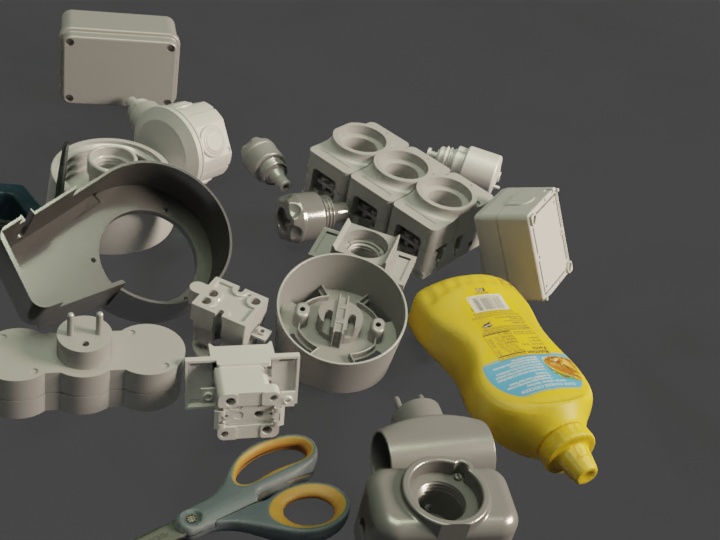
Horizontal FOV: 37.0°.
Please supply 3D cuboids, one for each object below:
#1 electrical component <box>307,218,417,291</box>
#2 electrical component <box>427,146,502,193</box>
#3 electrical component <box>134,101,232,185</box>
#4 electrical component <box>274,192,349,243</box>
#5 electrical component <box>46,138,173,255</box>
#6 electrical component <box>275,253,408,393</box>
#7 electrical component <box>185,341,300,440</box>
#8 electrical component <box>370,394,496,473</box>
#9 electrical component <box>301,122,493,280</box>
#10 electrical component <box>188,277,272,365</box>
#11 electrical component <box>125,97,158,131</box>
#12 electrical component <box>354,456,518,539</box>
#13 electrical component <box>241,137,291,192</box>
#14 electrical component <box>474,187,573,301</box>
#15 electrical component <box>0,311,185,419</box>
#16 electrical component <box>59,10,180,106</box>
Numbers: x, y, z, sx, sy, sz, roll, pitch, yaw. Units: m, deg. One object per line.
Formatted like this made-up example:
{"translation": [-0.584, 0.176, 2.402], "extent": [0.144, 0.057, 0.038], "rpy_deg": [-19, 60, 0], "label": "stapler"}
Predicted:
{"translation": [0.000, 0.000, 0.873], "extent": [0.081, 0.063, 0.042], "rpy_deg": [19, 39, 8], "label": "electrical component"}
{"translation": [0.103, -0.102, 1.050], "extent": [0.078, 0.040, 0.040], "rpy_deg": [19, 38, 9], "label": "electrical component"}
{"translation": [-0.158, -0.110, 0.955], "extent": [0.080, 0.080, 0.051], "rpy_deg": [33, 37, 24], "label": "electrical component"}
{"translation": [-0.040, -0.047, 0.938], "extent": [0.062, 0.043, 0.043], "rpy_deg": [-9, 43, -28], "label": "electrical component"}
{"translation": [-0.209, -0.069, 0.903], "extent": [0.108, 0.060, 0.108], "rpy_deg": [8, 38, -6], "label": "electrical component"}
{"translation": [-0.016, 0.042, 0.814], "extent": [0.099, 0.064, 0.099], "rpy_deg": [8, 38, -6], "label": "electrical component"}
{"translation": [-0.081, 0.085, 0.750], "extent": [0.081, 0.042, 0.063], "rpy_deg": [-2, 29, -12], "label": "electrical component"}
{"translation": [0.045, 0.117, 0.755], "extent": [0.077, 0.043, 0.079], "rpy_deg": [-2, 40, -19], "label": "electrical component"}
{"translation": [0.033, -0.070, 0.972], "extent": [0.150, 0.061, 0.089], "rpy_deg": [35, 43, 26], "label": "electrical component"}
{"translation": [-0.099, 0.044, 0.796], "extent": [0.066, 0.055, 0.048], "rpy_deg": [22, 39, 12], "label": "electrical component"}
{"translation": [-0.204, -0.146, 1.023], "extent": [0.035, 0.035, 0.061], "rpy_deg": [-18, 45, -33], "label": "electrical component"}
{"translation": [0.049, 0.159, 0.689], "extent": [0.095, 0.059, 0.053], "rpy_deg": [2, 39, -14], "label": "electrical component"}
{"translation": [-0.084, -0.094, 0.993], "extent": [0.035, 0.035, 0.061], "rpy_deg": [-15, 48, -31], "label": "electrical component"}
{"translation": [0.139, -0.017, 0.922], "extent": [0.061, 0.096, 0.062], "rpy_deg": [2, 29, 34], "label": "electrical component"}
{"translation": [-0.190, 0.056, 0.739], "extent": [0.138, 0.073, 0.052], "rpy_deg": [-1, 40, -17], "label": "electrical component"}
{"translation": [-0.236, -0.205, 1.053], "extent": [0.113, 0.078, 0.057], "rpy_deg": [1, 36, -15], "label": "electrical component"}
